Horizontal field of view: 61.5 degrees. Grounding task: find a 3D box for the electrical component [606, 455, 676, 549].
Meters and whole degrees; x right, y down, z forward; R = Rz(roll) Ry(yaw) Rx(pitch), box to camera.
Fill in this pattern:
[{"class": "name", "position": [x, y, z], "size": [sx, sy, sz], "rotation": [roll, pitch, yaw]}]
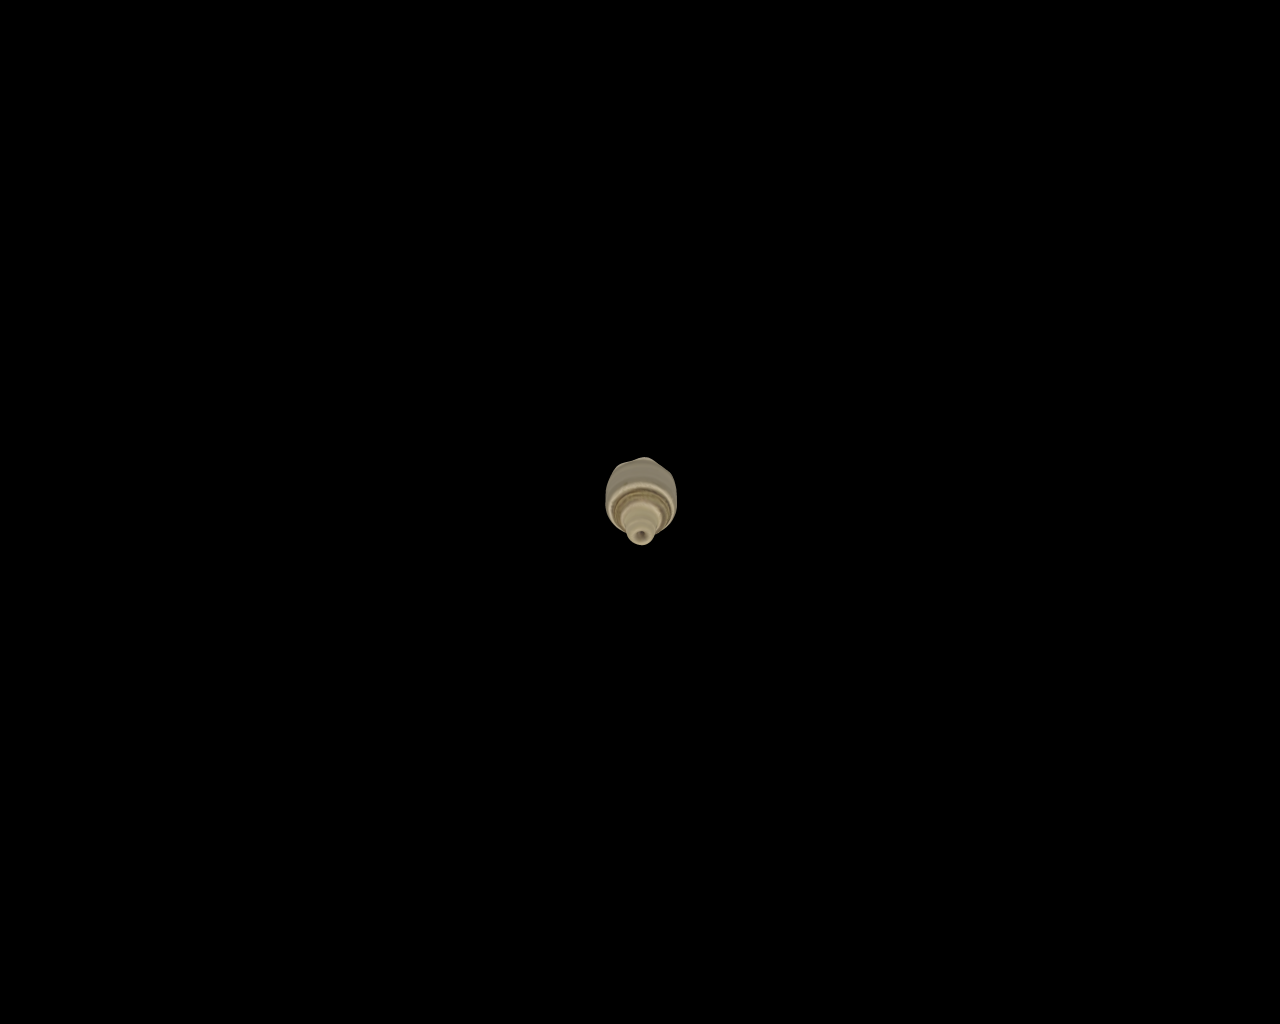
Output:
[{"class": "electrical component", "position": [0.001, -0.003, 0.650], "size": [0.043, 0.043, 0.062], "rotation": [0, 34, 0]}]
